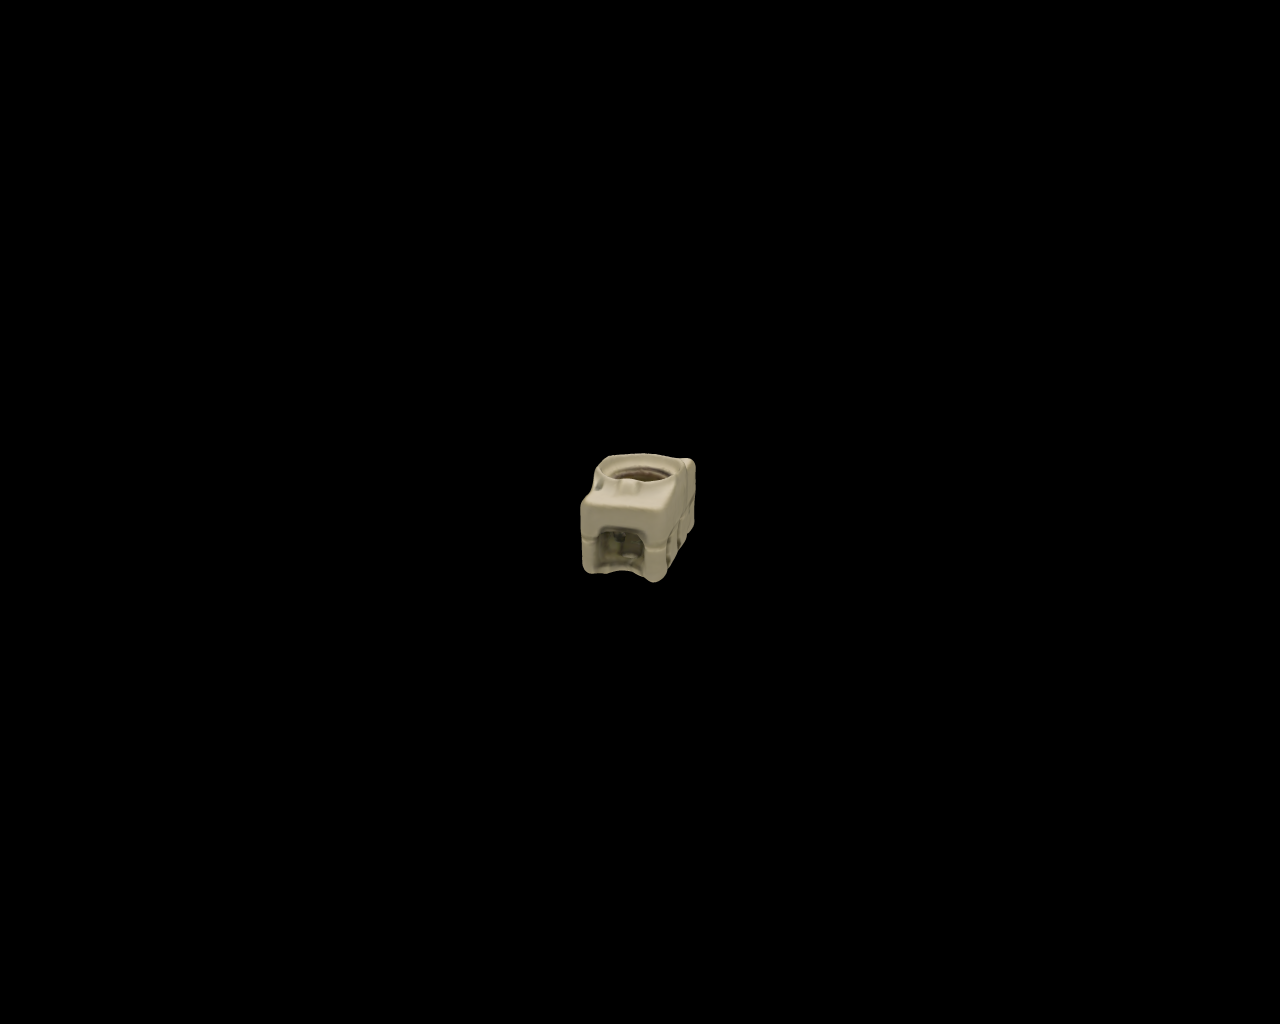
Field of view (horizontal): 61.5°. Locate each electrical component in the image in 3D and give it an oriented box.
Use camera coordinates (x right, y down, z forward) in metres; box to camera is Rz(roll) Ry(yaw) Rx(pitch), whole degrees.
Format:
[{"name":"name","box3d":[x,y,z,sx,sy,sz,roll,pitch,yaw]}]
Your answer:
[{"name":"electrical component","box3d":[0.001,-0.003,0.650,0.050,0.055,0.090,6,23,14]}]
